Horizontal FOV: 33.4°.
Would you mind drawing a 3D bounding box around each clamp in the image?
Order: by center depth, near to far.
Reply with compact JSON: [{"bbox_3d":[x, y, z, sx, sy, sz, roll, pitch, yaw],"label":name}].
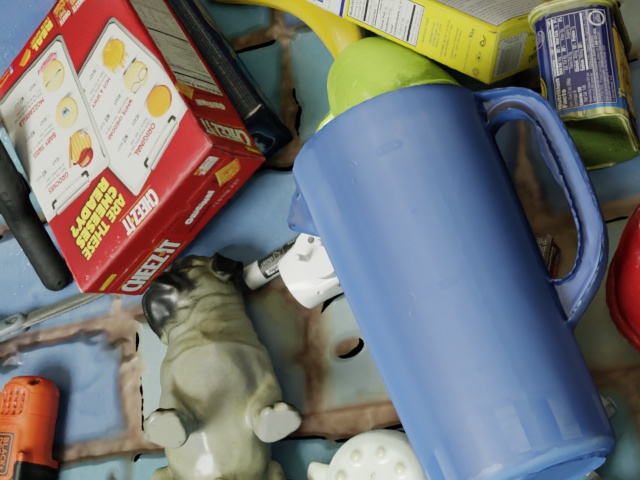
[{"bbox_3d":[-0.250,-0.031,0.868,0.039,0.171,0.120,-39,69,-18],"label":"clamp"}]

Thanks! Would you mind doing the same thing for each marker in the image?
[{"bbox_3d":[-0.005,0.001,0.809,0.121,0.020,0.020,-31,63,13],"label":"marker"}]

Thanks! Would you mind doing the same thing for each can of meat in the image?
[{"bbox_3d":[0.178,-0.102,0.708,0.058,0.102,0.084,-10,71,22],"label":"can of meat"}]

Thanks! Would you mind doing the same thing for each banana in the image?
[{"bbox_3d":[-0.024,-0.189,0.872,0.198,0.037,0.069,41,92,30],"label":"banana"}]

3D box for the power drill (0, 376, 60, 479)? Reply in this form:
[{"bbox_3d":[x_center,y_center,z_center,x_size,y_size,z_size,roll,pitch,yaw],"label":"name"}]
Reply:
[{"bbox_3d":[-0.300,0.202,0.865,0.188,0.057,0.184,-3,68,22],"label":"power drill"}]

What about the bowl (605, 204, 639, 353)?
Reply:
[{"bbox_3d":[0.242,0.001,0.633,0.162,0.055,0.162,-21,39,18],"label":"bowl"}]

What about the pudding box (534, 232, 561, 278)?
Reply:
[{"bbox_3d":[0.101,0.037,0.734,0.114,0.039,0.090,7,76,27],"label":"pudding box"}]

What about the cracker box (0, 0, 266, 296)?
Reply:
[{"bbox_3d":[-0.156,-0.089,0.826,0.164,0.072,0.214,-46,61,25],"label":"cracker box"}]

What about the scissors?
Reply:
[{"bbox_3d":[-0.268,0.067,0.911,0.201,0.016,0.096,-29,31,-7],"label":"scissors"}]

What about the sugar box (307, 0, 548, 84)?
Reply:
[{"bbox_3d":[0.081,-0.173,0.784,0.176,0.093,0.048,30,127,33],"label":"sugar box"}]

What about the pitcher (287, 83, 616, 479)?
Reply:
[{"bbox_3d":[0.090,0.031,0.645,0.144,0.149,0.243,-9,64,-25],"label":"pitcher"}]
